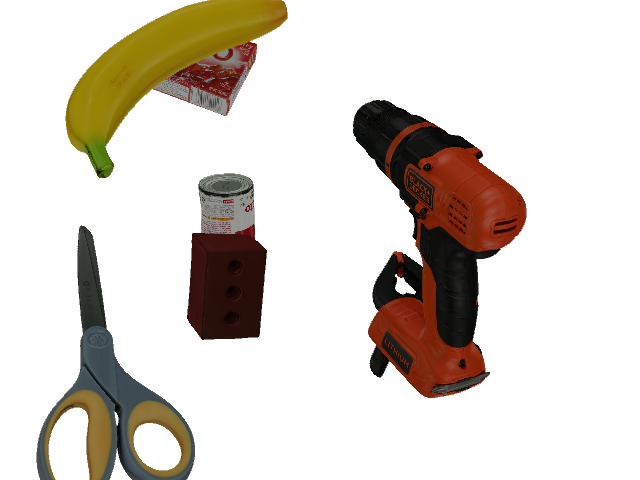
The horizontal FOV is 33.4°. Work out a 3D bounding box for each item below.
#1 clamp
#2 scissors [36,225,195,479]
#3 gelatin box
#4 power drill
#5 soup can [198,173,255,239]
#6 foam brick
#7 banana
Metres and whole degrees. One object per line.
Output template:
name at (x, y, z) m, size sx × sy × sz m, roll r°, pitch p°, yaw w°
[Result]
clamp at (0.112, 0.082, 1.178) m, size 0.120 × 0.171 × 0.039 m, roll 5°, pitch -43°, yaw -5°
scissors at (-0.116, 0.073, 0.639) m, size 0.096 × 0.201 × 0.016 m, roll 13°, pitch -45°, yaw -10°
gelatin box at (-0.114, -0.165, 0.995) m, size 0.089 × 0.073 × 0.030 m, roll 21°, pitch -31°, yaw 4°
power drill at (0.074, 0.005, 0.782) m, size 0.057 × 0.188 × 0.185 m, roll -14°, pitch 34°, yaw -21°
soup can at (-0.113, -0.023, 1.292) m, size 0.068 × 0.102 × 0.068 m, roll 0°, pitch 26°, yaw 0°
foam brick at (-0.079, 0.037, 0.891) m, size 0.053 × 0.078 × 0.051 m, roll -1°, pitch 15°, yaw -21°
banana at (-0.102, -0.111, 0.690) m, size 0.070 × 0.197 × 0.037 m, roll 34°, pitch -33°, yaw 10°
